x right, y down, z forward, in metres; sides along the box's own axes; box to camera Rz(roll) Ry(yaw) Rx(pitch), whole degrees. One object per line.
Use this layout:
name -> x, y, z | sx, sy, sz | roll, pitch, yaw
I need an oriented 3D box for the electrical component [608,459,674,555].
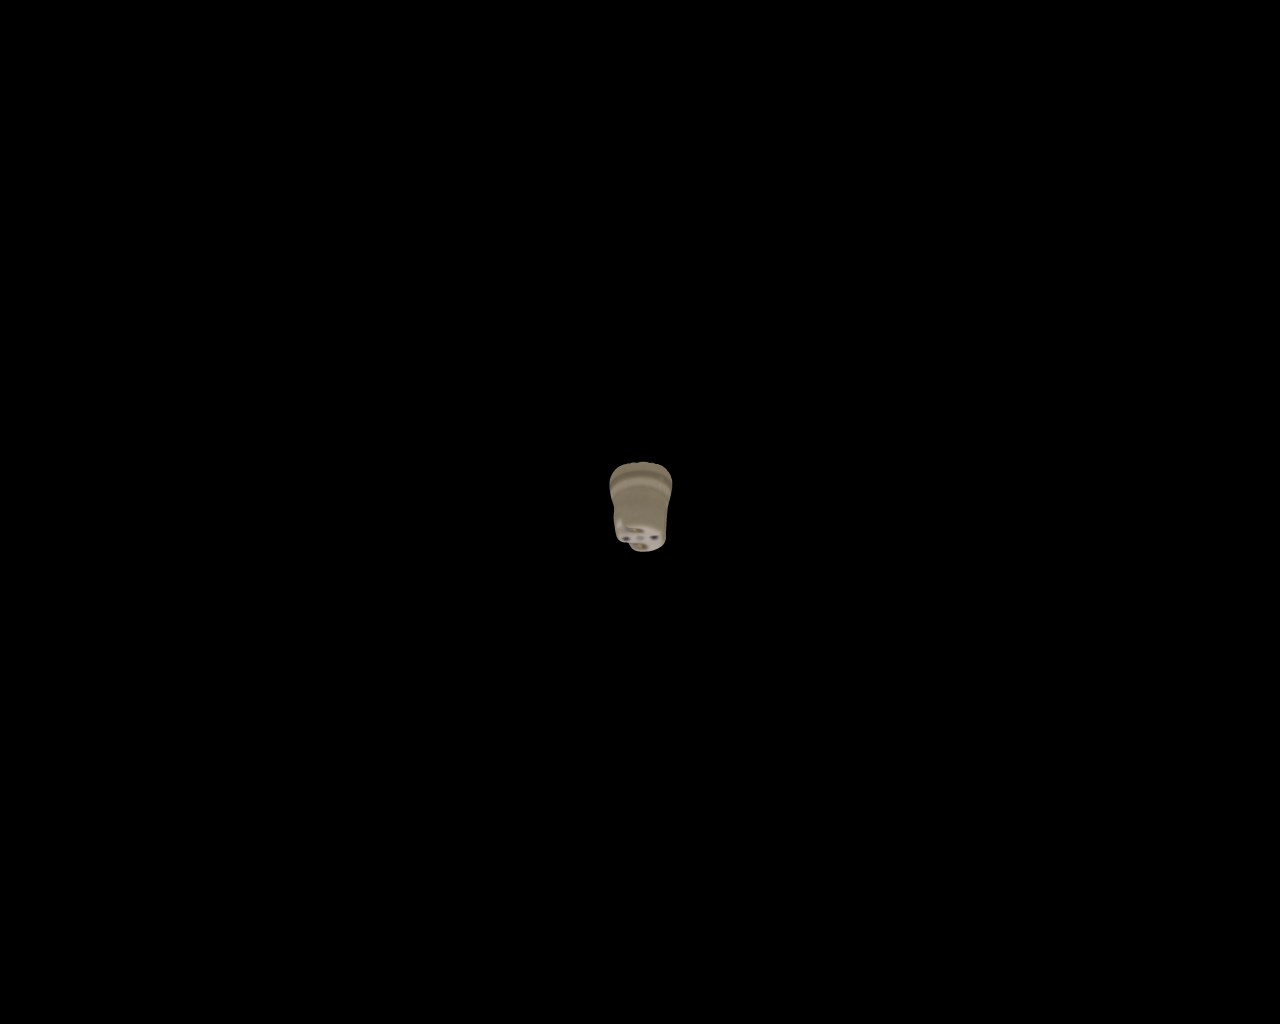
electrical component -> 0.001, -0.003, 0.650 | 0.040, 0.046, 0.040 | 0, -33, 0
